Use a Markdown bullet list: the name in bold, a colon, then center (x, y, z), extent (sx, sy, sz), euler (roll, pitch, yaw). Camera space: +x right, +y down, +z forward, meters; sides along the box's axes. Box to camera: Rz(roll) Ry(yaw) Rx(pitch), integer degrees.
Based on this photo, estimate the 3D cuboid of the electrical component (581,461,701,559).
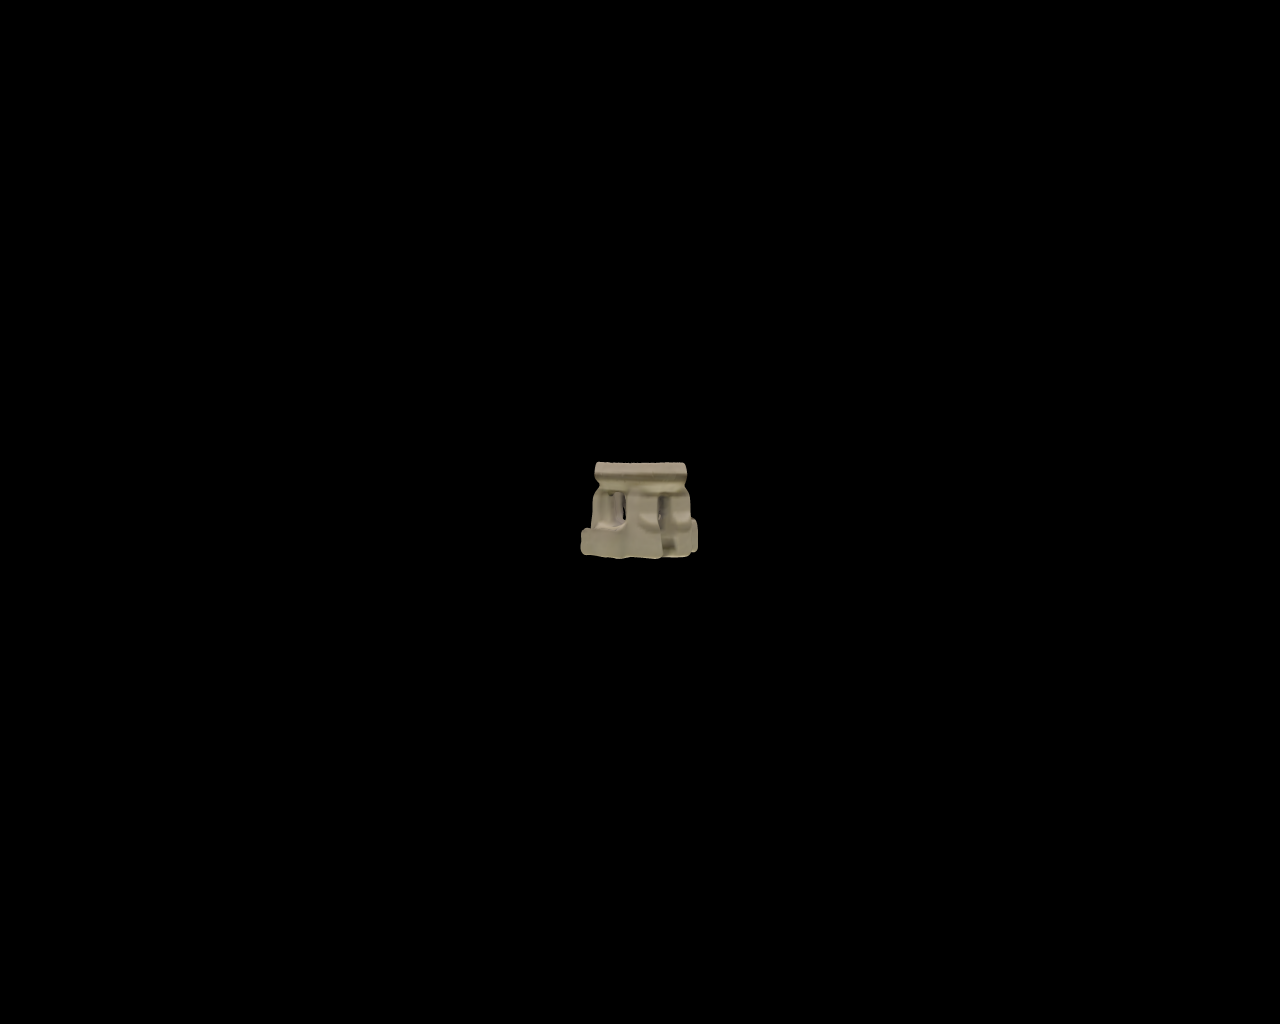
- **electrical component**: center (0.001, -0.003, 0.650), extent (0.078, 0.057, 0.058), euler (-2, 3, -40)
